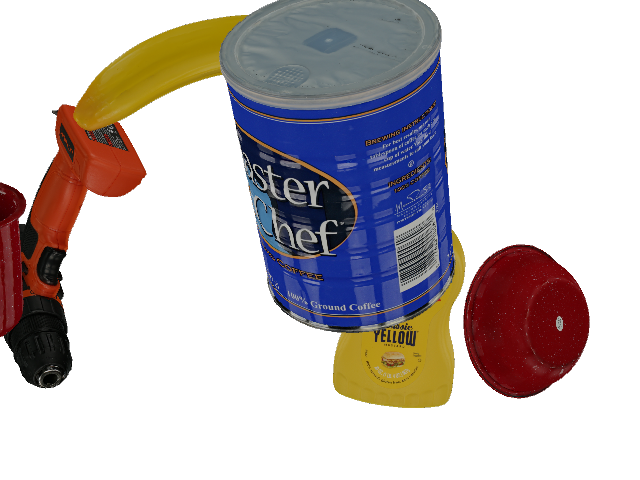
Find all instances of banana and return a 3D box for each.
[{"bbox_3d":[-0.066,-0.115,0.704,0.197,0.069,0.037,-7,-20,-16],"label":"banana"}]

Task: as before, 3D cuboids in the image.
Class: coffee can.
[{"bbox_3d":[0.013,-0.039,0.531,0.103,0.140,0.103,-6,39,5],"label":"coffee can"}]

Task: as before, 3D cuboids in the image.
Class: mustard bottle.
[{"bbox_3d":[0.063,0.034,0.833,0.096,0.192,0.058,7,19,8],"label":"mustard bottle"}]

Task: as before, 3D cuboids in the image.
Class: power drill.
[{"bbox_3d":[-0.208,0.001,0.853,0.057,0.188,0.185,17,25,-38],"label":"power drill"}]

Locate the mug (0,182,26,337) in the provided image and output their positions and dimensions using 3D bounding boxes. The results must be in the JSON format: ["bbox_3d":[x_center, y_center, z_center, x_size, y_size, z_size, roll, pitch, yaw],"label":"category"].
[{"bbox_3d":[-0.239,0.018,0.660,0.117,0.081,0.093,-17,32,-37],"label":"mug"}]

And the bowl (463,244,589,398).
[{"bbox_3d":[0.225,0.084,1.098,0.161,0.162,0.055,0,-1,-34],"label":"bowl"}]
